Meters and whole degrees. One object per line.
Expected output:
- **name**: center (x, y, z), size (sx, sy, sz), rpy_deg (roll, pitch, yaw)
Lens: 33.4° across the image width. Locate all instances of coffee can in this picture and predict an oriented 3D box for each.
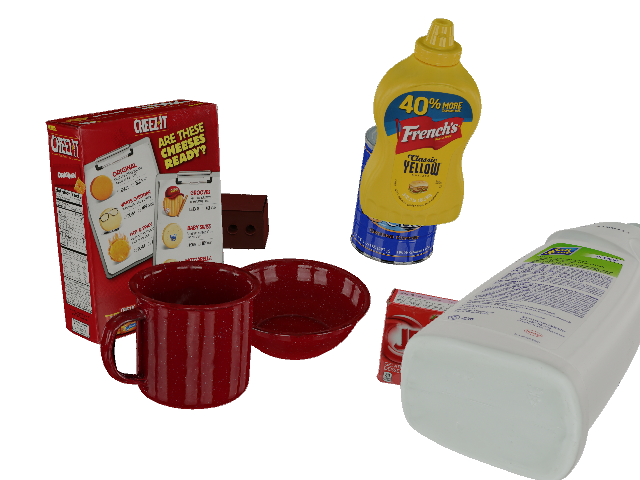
- **coffee can**: center (0.095, -0.056, 1.274), size (0.102, 0.140, 0.103), rpy_deg (6, 28, -3)

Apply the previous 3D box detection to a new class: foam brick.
- **foam brick**: center (-0.105, -0.024, 1.319), size (0.078, 0.053, 0.051), rpy_deg (1, 27, 5)

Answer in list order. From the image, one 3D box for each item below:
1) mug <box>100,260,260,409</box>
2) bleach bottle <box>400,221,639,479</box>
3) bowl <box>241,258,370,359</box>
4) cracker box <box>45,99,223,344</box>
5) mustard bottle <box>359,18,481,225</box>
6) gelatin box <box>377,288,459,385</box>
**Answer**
- **mug**: center (-0.100, 0.070, 0.756), size (0.117, 0.081, 0.093), rpy_deg (-11, 23, -36)
- **bleach bottle**: center (0.148, 0.043, 0.619), size (0.103, 0.068, 0.250), rpy_deg (14, 26, 32)
- **bowl**: center (-0.029, 0.080, 1.138), size (0.162, 0.055, 0.162), rpy_deg (2, 28, -1)
- **cracker box**: center (-0.180, -0.023, 1.062), size (0.072, 0.214, 0.163), rpy_deg (14, 22, 43)
- **mustard bottle**: center (0.094, -0.107, 0.966), size (0.096, 0.192, 0.058), rpy_deg (5, 32, -5)
- **gelatin box**: center (0.093, 0.084, 0.852), size (0.089, 0.073, 0.030), rpy_deg (10, 24, 11)
